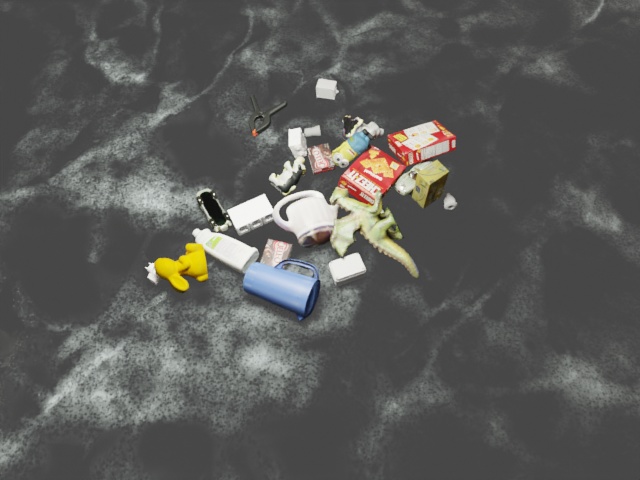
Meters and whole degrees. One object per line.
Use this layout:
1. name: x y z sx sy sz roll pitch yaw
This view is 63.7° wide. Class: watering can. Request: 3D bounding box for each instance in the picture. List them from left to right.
1. watering can: 0.006 -0.094 1.873 0.349 0.101 0.228 -15 61 -17

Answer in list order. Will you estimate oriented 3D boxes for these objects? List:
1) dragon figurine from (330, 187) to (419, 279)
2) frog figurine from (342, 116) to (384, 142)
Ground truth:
1. dragon figurine: 0.156 -0.019 1.776 0.242 0.121 0.416 -23 72 3
2. frog figurine: 0.172 -0.423 2.056 0.137 0.158 0.124 -3 72 48
